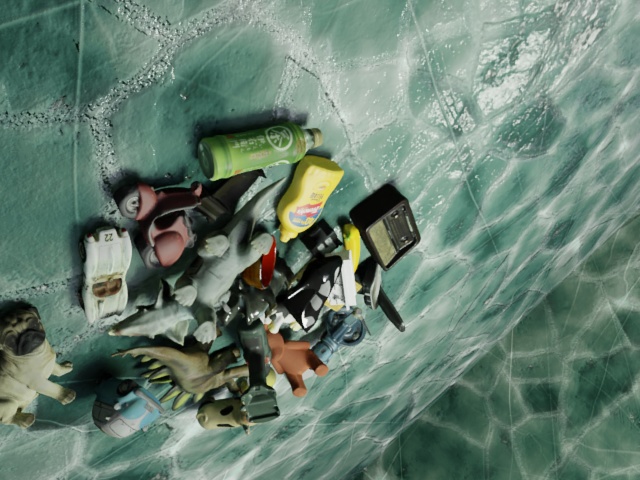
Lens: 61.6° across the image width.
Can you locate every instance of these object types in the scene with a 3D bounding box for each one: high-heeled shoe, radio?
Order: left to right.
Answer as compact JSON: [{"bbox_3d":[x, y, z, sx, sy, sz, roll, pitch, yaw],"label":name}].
[{"bbox_3d":[-0.005,0.120,1.204,0.145,0.086,0.248,-36,156,-12],"label":"high-heeled shoe"},{"bbox_3d":[0.167,-0.028,1.322,0.131,0.073,0.229,-39,147,-3],"label":"radio"}]

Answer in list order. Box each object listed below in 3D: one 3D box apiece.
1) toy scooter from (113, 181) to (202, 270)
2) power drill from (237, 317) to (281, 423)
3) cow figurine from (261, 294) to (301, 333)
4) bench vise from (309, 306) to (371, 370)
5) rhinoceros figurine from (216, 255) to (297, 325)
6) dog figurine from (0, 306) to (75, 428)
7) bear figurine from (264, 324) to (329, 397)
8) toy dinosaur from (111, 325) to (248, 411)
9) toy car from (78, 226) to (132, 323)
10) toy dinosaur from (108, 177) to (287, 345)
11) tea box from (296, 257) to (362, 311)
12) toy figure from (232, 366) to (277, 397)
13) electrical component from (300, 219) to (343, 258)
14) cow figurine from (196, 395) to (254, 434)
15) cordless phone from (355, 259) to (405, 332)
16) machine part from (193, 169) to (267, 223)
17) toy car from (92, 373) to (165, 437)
[{"bbox_3d":[-0.252,-0.035,0.894,0.135,0.075,0.183,-26,140,-20],"label":"toy scooter"},{"bbox_3d":[-0.133,0.297,1.196,0.086,0.207,0.231,-6,127,0],"label":"power drill"},{"bbox_3d":[-0.096,0.168,1.287,0.167,0.068,0.098,5,126,-48],"label":"cow figurine"},{"bbox_3d":[0.049,0.254,1.470,0.224,0.129,0.240,-29,163,-31],"label":"bench vise"},{"bbox_3d":[-0.137,0.112,1.151,0.190,0.112,0.073,-45,178,-18],"label":"rhinoceros figurine"},{"bbox_3d":[-0.523,0.208,0.897,0.172,0.121,0.190,-32,132,-20],"label":"dog figurine"},{"bbox_3d":[-0.090,0.294,1.360,0.120,0.132,0.195,-44,134,4],"label":"bear figurine"},{"bbox_3d":[-0.286,0.288,1.203,0.198,0.105,0.470,-36,147,-7],"label":"toy dinosaur"},{"bbox_3d":[-0.363,0.059,0.905,0.073,0.056,0.201,-12,138,-36],"label":"toy car"},{"bbox_3d":[-0.201,0.052,0.998,0.131,0.192,0.405,44,78,-23],"label":"toy dinosaur"},{"bbox_3d":[0.023,0.105,1.335,0.098,0.068,0.169,-44,147,4],"label":"tea box"},{"bbox_3d":[-0.187,0.416,1.475,0.089,0.082,0.180,-11,133,-56],"label":"toy figure"},{"bbox_3d":[-0.002,-0.004,1.203,0.075,0.048,0.119,-43,146,1],"label":"electrical component"},{"bbox_3d":[-0.220,0.437,1.359,0.195,0.085,0.127,-8,178,13],"label":"cow figurine"},{"bbox_3d":[0.167,0.155,1.435,0.089,0.184,0.146,-28,145,-11],"label":"cordless phone"},{"bbox_3d":[-0.162,-0.091,0.952,0.139,0.039,0.084,-40,142,0],"label":"machine part"},{"bbox_3d":[-0.403,0.338,1.080,0.103,0.162,0.109,-61,139,-34],"label":"toy car"}]
